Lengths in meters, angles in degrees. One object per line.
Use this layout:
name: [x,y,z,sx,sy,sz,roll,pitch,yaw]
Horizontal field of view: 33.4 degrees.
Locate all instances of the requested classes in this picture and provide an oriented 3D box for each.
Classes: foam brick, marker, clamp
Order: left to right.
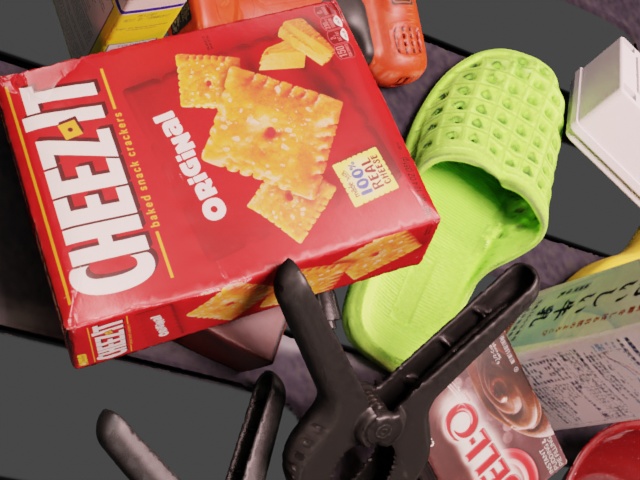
clamp: [-0.053,0.163,0.636,0.120,0.039,0.171,-20,93,-25]
foam brick: [-0.048,0.036,0.663,0.051,0.053,0.078,27,65,-18]
marker: [-0.005,0.001,0.713,0.020,0.020,0.121,-6,80,-28]
clamp: [0.022,0.095,0.618,0.164,0.036,0.210,9,116,-29]

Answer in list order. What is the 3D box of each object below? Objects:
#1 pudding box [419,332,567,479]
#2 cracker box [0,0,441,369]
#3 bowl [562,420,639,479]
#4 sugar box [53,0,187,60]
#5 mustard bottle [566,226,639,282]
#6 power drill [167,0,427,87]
pudding box: [0.102,0.126,0.705,0.090,0.039,0.113,-33,104,-21]
cracker box: [-0.061,-0.039,0.617,0.213,0.072,0.164,-16,67,-15]
bowl: [0.216,0.208,0.748,0.161,0.055,0.162,7,74,-25]
sugar box: [-0.113,-0.163,0.611,0.048,0.176,0.093,-14,83,-28]
mustard bottle: [0.273,0.028,0.821,0.191,0.058,0.096,-33,94,-29]
power drill: [-0.018,-0.193,0.734,0.187,0.057,0.184,-8,81,-28]
